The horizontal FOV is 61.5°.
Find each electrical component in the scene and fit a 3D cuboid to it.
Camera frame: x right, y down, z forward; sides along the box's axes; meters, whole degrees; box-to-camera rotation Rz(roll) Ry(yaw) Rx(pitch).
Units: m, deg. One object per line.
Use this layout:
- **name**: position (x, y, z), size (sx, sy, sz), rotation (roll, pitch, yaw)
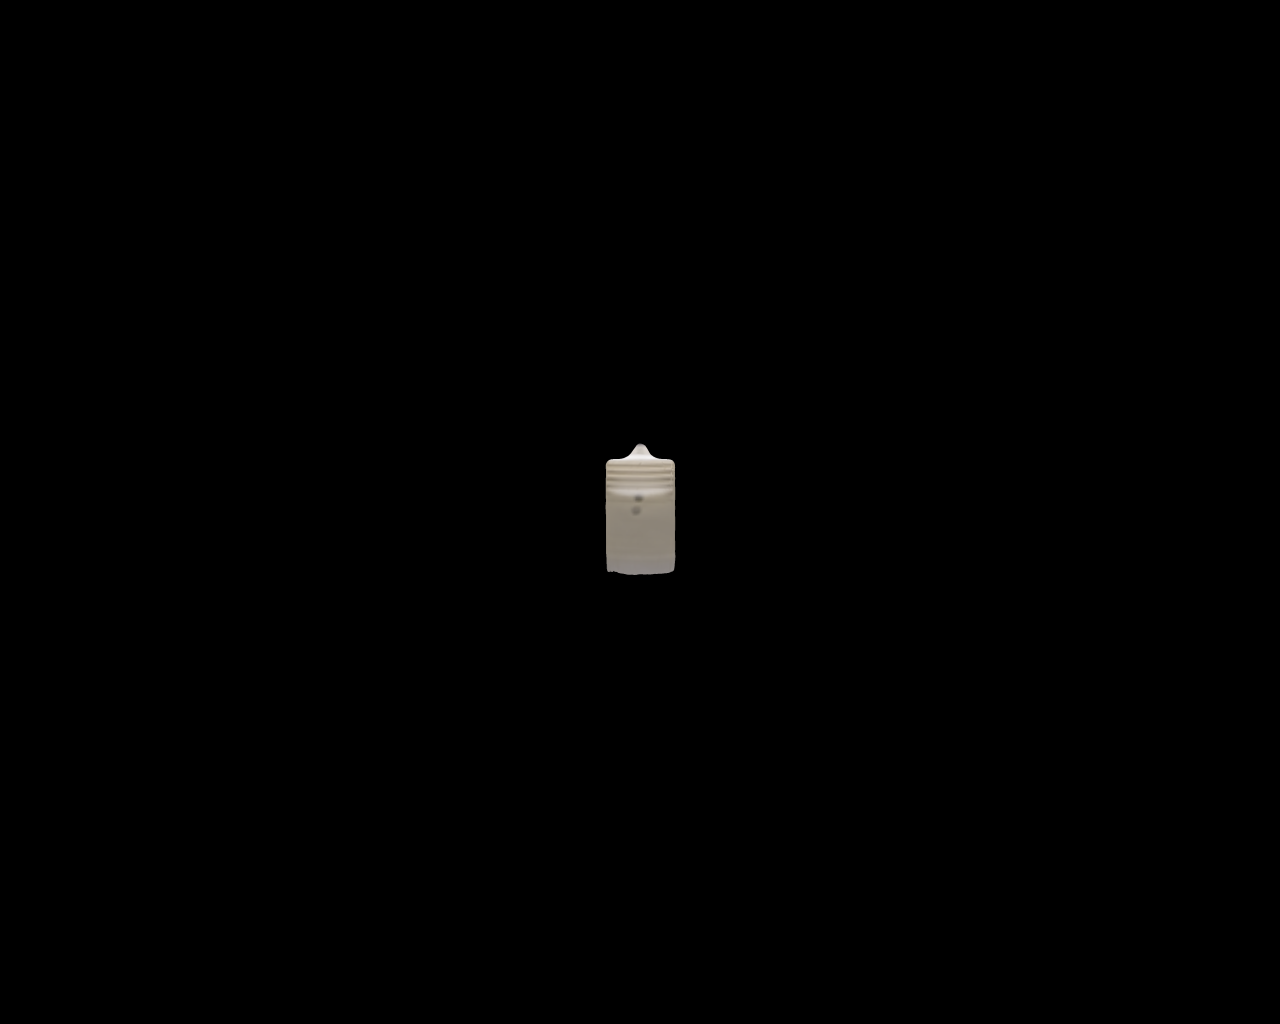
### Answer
- **electrical component**: position (0.001, -0.003, 0.650), size (0.043, 0.081, 0.043), rotation (0, 2, 0)
